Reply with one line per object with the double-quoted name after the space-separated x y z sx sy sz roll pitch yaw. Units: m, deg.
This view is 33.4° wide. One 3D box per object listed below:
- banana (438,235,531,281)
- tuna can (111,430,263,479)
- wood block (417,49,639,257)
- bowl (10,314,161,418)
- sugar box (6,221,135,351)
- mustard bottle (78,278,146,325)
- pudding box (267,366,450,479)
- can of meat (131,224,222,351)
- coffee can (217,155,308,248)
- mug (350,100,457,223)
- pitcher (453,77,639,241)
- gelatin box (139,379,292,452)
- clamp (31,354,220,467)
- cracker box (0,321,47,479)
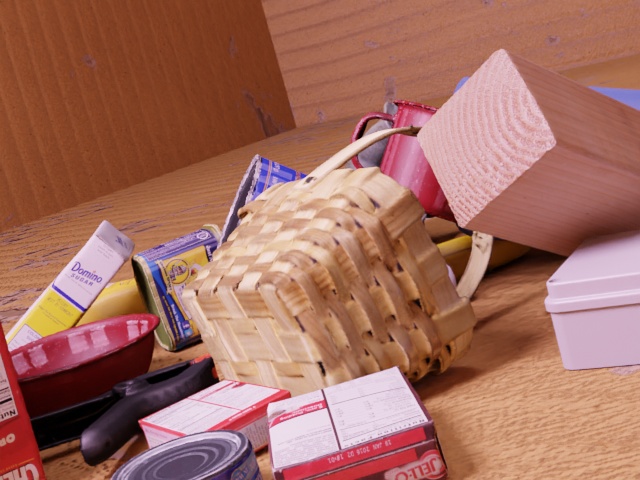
0.119 0.022 0.973 0.197 0.037 0.070 -16 -11 -14 "banana"
-0.076 0.141 0.608 0.086 0.034 0.086 -16 10 3 "tuna can"
0.182 -0.049 0.759 0.205 0.090 0.091 13 -46 -39 "wood block"
-0.205 0.114 0.898 0.162 0.055 0.162 -15 10 3 "bowl"
-0.248 0.066 1.019 0.176 0.048 0.093 -48 10 4 "sugar box"
-0.166 0.059 1.138 0.192 0.058 0.096 -14 4 11 "mustard bottle"
0.017 0.113 0.603 0.090 0.039 0.113 -16 12 -2 "pudding box"
-0.125 0.046 1.021 0.083 0.102 0.058 -23 11 -23 "can of meat"
-0.006 0.001 0.892 0.140 0.103 0.103 21 4 -10 "coffee can"
0.081 -0.066 0.876 0.117 0.081 0.093 17 3 -3 "mug"
0.235 -0.067 0.937 0.243 0.149 0.144 5 0 22 "pitcher"
-0.067 0.123 0.707 0.073 0.030 0.089 -24 12 -33 "gelatin box"
-0.135 0.124 0.783 0.171 0.039 0.120 -22 16 -35 "clamp"
-0.269 0.080 0.729 0.071 0.214 0.164 -21 11 -36 "cracker box"
